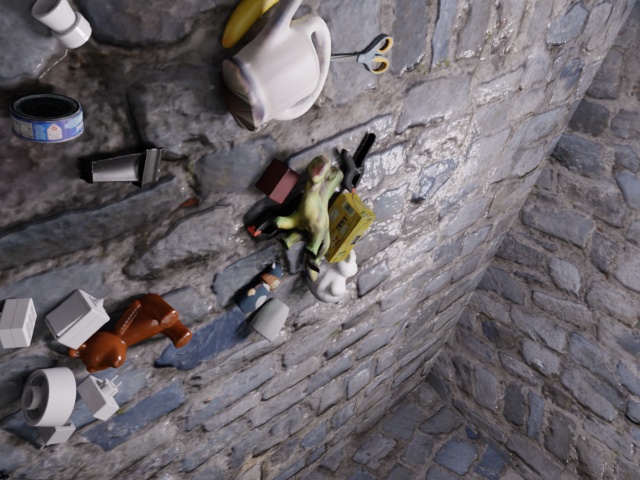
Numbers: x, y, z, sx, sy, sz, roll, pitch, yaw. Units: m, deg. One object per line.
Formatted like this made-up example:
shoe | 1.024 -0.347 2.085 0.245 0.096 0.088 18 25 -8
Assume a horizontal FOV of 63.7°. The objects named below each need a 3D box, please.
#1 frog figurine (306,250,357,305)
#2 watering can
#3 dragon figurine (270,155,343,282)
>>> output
frog figurine | 0.038 0.097 1.451 0.122 0.141 0.156 11 139 -26
watering can | -0.072 -0.315 0.866 0.105 0.227 0.340 44 161 22
dragon figurine | 0.004 -0.062 1.233 0.123 0.246 0.403 26 162 15
